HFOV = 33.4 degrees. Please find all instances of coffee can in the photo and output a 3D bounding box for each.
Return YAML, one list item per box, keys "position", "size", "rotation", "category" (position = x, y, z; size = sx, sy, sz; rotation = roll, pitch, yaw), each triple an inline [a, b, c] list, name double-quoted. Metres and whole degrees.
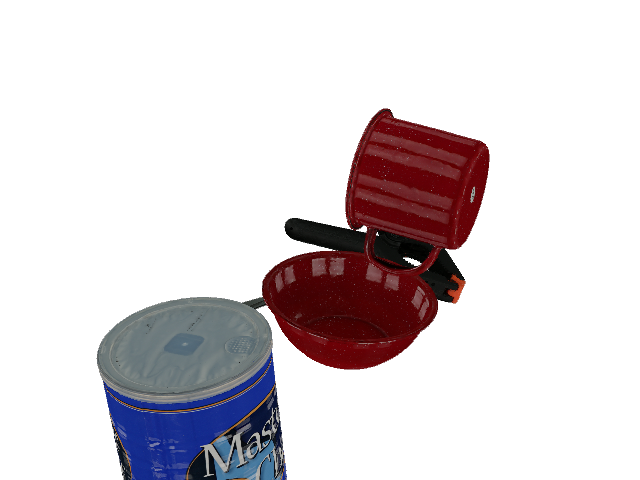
- position: [-0.074, 0.120, 0.654]
  size: [0.103, 0.140, 0.103]
  rotation: [-4, 28, 2]
  category: "coffee can"

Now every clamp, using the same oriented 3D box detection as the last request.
- position: [0.072, 0.008, 1.240]
  size: [0.164, 0.036, 0.210]
  rotation: [-24, 53, -40]
  category: "clamp"

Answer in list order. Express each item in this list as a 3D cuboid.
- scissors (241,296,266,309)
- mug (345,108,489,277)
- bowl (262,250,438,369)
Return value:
- position: [-0.118, 0.096, 1.150]
  size: [0.201, 0.016, 0.096]
  rotation: [-8, 31, -24]
  category: "scissors"
- position: [0.070, -0.030, 0.778]
  size: [0.082, 0.117, 0.093]
  rotation: [17, -1, 18]
  category: "mug"
- position: [0.025, 0.071, 0.984]
  size: [0.162, 0.055, 0.162]
  rotation: [4, 28, -3]
  category: "bowl"
